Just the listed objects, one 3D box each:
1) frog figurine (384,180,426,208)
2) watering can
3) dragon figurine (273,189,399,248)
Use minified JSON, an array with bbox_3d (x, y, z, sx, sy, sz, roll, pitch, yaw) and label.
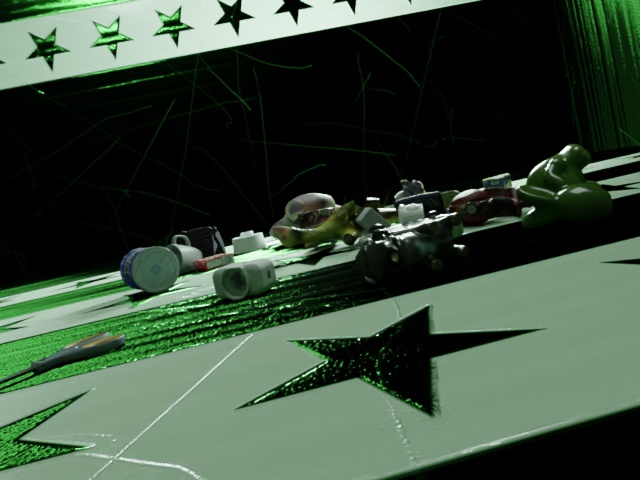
[{"bbox_3d":[0.266,-0.108,1.645,0.139,0.123,0.156,-32,-17,-54],"label":"frog figurine"},{"bbox_3d":[0.005,-0.083,1.651,0.349,0.105,0.221,-18,-14,-10],"label":"watering can"},{"bbox_3d":[0.071,-0.035,1.278,0.412,0.123,0.240,-5,-9,-39],"label":"dragon figurine"}]
